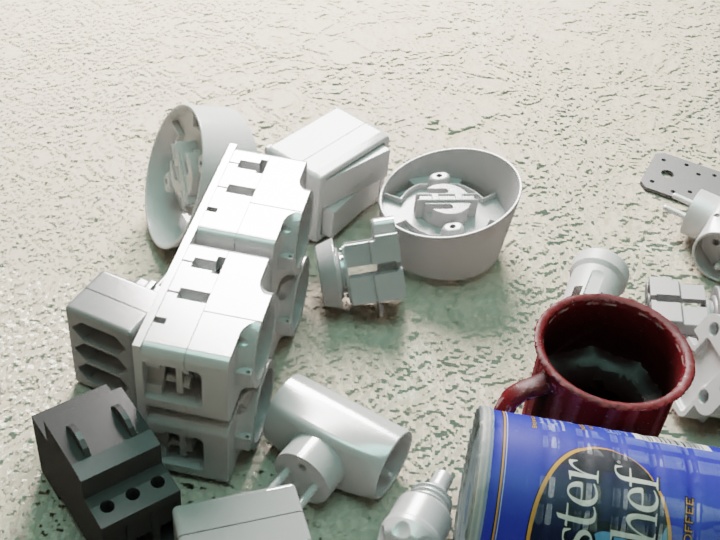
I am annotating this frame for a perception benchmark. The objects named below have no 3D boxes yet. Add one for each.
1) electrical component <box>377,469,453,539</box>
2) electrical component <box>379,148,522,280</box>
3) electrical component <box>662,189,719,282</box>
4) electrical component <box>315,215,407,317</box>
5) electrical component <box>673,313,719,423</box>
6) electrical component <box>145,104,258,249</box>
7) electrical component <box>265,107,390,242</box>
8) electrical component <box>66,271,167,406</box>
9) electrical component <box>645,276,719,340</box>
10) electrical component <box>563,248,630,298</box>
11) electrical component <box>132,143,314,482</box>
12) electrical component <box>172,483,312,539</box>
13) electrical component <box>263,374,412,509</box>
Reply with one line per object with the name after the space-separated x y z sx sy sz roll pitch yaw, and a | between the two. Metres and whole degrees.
0.035 0.136 0.598 0.035 0.035 0.061 21 41 16 | electrical component
0.062 -0.042 0.775 0.099 0.064 0.099 3 42 -3 | electrical component
0.268 -0.036 0.809 0.079 0.043 0.077 28 46 22 | electrical component
0.000 0.000 0.728 0.055 0.066 0.048 -9 4 -1 | electrical component
0.241 0.064 0.676 0.057 0.078 0.058 12 38 -25 | electrical component
-0.115 -0.068 0.759 0.064 0.099 0.099 -9 43 -35 | electrical component
-0.018 -0.073 0.803 0.061 0.061 0.096 32 48 26 | electrical component
-0.138 0.031 0.670 0.047 0.065 0.076 21 44 16 | electrical component
0.223 0.034 0.726 0.055 0.048 0.066 3 41 8 | electrical component
0.162 0.014 0.745 0.040 0.040 0.046 19 49 14 | electrical component
-0.075 0.023 0.656 0.060 0.105 0.186 11 42 5 | electrical component
-0.057 0.159 0.551 0.066 0.047 0.076 -8 44 -15 | electrical component
-0.022 0.106 0.617 0.077 0.043 0.079 25 45 20 | electrical component
